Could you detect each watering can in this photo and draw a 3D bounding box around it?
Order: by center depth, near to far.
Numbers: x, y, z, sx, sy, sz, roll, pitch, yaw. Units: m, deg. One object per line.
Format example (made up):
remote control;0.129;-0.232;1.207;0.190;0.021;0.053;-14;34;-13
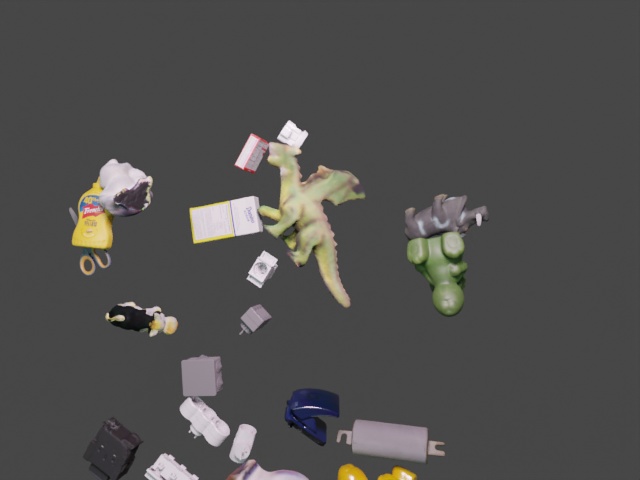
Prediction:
watering can;-0.170;0.675;1.199;0.226;0.351;0.102;40;-13;11

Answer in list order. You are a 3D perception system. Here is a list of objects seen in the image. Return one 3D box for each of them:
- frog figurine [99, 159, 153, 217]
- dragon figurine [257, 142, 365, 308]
frog figurine;-0.518;-0.135;1.342;0.161;0.139;0.120;26;-23;33
dragon figurine;0.004;-0.062;1.224;0.243;0.410;0.122;-44;3;1
